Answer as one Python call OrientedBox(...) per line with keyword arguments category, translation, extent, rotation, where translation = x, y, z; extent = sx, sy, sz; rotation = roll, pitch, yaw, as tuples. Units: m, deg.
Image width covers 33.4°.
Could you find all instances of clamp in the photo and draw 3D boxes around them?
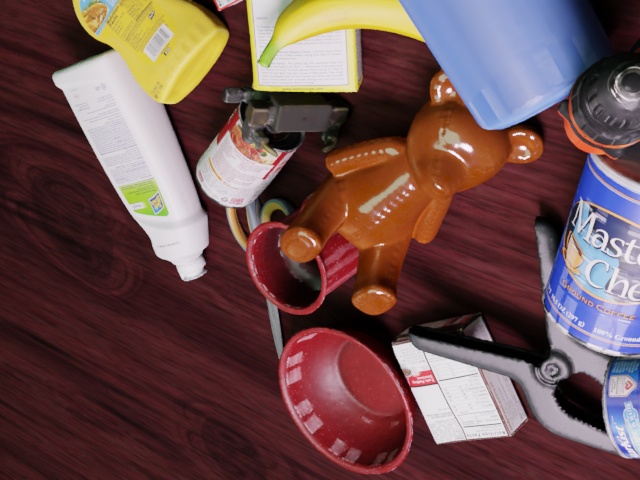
OrientedBox(category="clamp", translation=(0.198, 0.092, 0.884), extent=(0.210, 0.036, 0.165), rotation=(40, 118, 5))

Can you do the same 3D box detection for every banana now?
OrientedBox(category="banana", translation=(0.050, -0.170, 0.842), extent=(0.198, 0.037, 0.069), rotation=(2, 104, 9))

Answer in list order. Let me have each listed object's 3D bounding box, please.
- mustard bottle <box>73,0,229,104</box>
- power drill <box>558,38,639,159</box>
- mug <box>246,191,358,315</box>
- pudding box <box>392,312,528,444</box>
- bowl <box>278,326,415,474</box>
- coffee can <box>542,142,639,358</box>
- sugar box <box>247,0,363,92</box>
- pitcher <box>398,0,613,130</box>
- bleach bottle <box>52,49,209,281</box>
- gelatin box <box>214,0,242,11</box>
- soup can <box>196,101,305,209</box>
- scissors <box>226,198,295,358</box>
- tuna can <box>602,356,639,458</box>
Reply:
OrientedBox(category="mustard bottle", translation=(-0.181, -0.225, 1.023), extent=(0.192, 0.058, 0.096), rotation=(45, 109, 13))
OrientedBox(category="power drill", translation=(0.218, -0.131, 0.630), extent=(0.057, 0.184, 0.188), rotation=(44, 96, 5))
OrientedBox(category="mug", translation=(-0.006, 0.001, 0.989), extent=(0.093, 0.081, 0.117), rotation=(29, 129, 26))
OrientedBox(category="pudding box", translation=(0.127, 0.128, 0.977), extent=(0.090, 0.039, 0.113), rotation=(-17, 102, 44))
OrientedBox(category="bowl", translation=(0.037, 0.147, 1.051), extent=(0.162, 0.055, 0.162), rotation=(20, 125, 32))
OrientedBox(category="coffee can", translation=(0.228, -0.001, 0.771), extent=(0.103, 0.102, 0.140), rotation=(29, 129, 26))
OrientedBox(category="sugar box", translation=(-0.015, -0.212, 0.883), extent=(0.093, 0.048, 0.176), rotation=(2, 114, 9))
OrientedBox(category="pitcher", translation=(0.113, -0.210, 0.748), extent=(0.243, 0.144, 0.149), rotation=(59, 154, -7))
OrientedBox(category="bleach bottle", translation=(-0.184, -0.074, 1.115), extent=(0.103, 0.068, 0.251), rotation=(-7, 110, 43))
OrientedBox(category="gelatin box", translation=(-0.069, -0.253, 0.939), extent=(0.089, 0.030, 0.073), rotation=(-15, 104, 44))
OrientedBox(category="soup can", translation=(-0.067, -0.083, 1.004), extent=(0.068, 0.068, 0.102), rotation=(50, 136, 7))
OrientedBox(category="scissors", translation=(-0.040, 0.037, 1.085), extent=(0.096, 0.016, 0.202), rotation=(-8, 108, 43))
OrientedBox(category="tuna can", translation=(0.254, 0.127, 0.832), extent=(0.034, 0.086, 0.086), rotation=(-8, 108, 40))
